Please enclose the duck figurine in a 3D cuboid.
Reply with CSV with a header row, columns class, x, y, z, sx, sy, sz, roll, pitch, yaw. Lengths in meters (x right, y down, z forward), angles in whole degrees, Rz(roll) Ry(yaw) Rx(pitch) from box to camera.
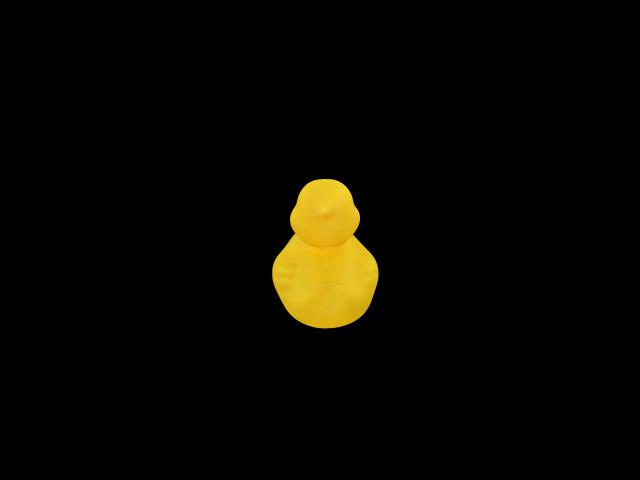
class,x,y,z,sx,sy,sz,roll,pitch,yaw
duck figurine,0.004,0.001,0.400,0.077,0.086,0.104,-2,40,-2
